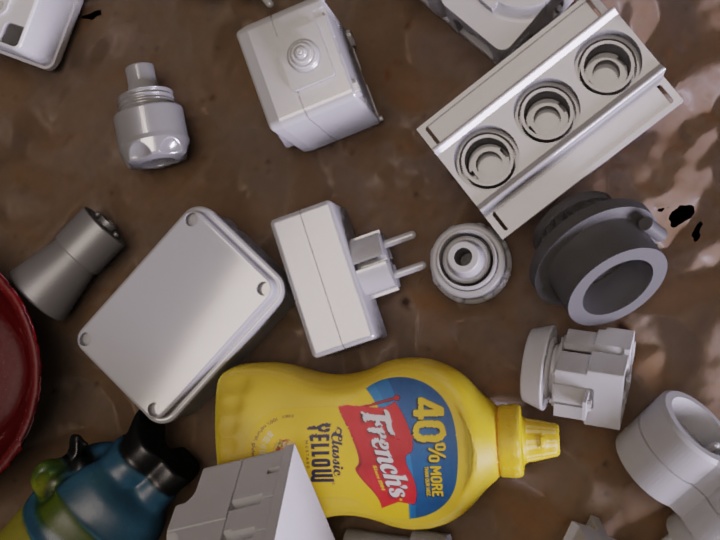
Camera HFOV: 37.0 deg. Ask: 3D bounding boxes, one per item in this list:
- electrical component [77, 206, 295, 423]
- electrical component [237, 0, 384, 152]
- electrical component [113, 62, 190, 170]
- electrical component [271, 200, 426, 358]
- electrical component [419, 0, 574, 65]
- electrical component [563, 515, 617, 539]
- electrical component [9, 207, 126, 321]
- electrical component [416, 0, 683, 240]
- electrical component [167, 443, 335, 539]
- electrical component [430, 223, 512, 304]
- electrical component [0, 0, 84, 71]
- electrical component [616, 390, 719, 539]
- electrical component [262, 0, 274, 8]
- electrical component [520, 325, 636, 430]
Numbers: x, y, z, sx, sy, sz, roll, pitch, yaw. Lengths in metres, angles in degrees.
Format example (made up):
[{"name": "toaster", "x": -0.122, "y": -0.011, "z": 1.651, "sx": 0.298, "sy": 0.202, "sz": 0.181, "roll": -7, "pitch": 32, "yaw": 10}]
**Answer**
[{"name": "electrical component", "x": -0.101, "y": 0.027, "z": 0.639, "sx": 0.078, "sy": 0.057, "sz": 0.113, "roll": 43, "pitch": 95, "yaw": 10}, {"name": "electrical component", "x": -0.032, "y": -0.109, "z": 0.613, "sx": 0.061, "sy": 0.096, "sz": 0.061, "roll": -21, "pitch": 83, "yaw": 9}, {"name": "electrical component", "x": -0.130, "y": -0.095, "z": 0.658, "sx": 0.043, "sy": 0.043, "sz": 0.062, "roll": -13, "pitch": 83, "yaw": 10}, {"name": "electrical component", "x": 0.000, "y": 0.000, "z": 0.626, "sx": 0.076, "sy": 0.047, "sz": 0.083, "roll": -19, "pitch": 84, "yaw": 9}, {"name": "electrical component", "x": 0.057, "y": -0.200, "z": 0.620, "sx": 0.150, "sy": 0.062, "sz": 0.089, "roll": 42, "pitch": 95, "yaw": 10}, {"name": "electrical component", "x": 0.138, "y": 0.172, "z": 0.576, "sx": 0.064, "sy": 0.081, "sz": 0.042, "roll": 22, "pitch": 104, "yaw": -7}, {"name": "electrical component", "x": -0.177, "y": -0.006, "z": 0.664, "sx": 0.044, "sy": 0.044, "sz": 0.065, "roll": 44, "pitch": 90, "yaw": 10}, {"name": "electrical component", "x": 0.105, "y": -0.084, "z": 0.604, "sx": 0.121, "sy": 0.063, "sz": 0.078, "roll": -38, "pitch": 81, "yaw": 6}, {"name": "electrical component", "x": -0.044, "y": 0.184, "z": 0.573, "sx": 0.062, "sy": 0.089, "sz": 0.150, "roll": -15, "pitch": 113, "yaw": 11}, {"name": "electrical component", "x": 0.061, "y": -0.005, "z": 0.608, "sx": 0.048, "sy": 0.062, "sz": 0.048, "roll": -1, "pitch": 87, "yaw": 10}, {"name": "electrical component", "x": -0.228, "y": -0.196, "z": 0.675, "sx": 0.109, "sy": 0.056, "sz": 0.108, "roll": 21, "pitch": 91, "yaw": 11}, {"name": "electrical component", "x": 0.192, "y": 0.137, "z": 0.582, "sx": 0.138, "sy": 0.052, "sz": 0.073, "roll": 44, "pitch": 120, "yaw": 10}, {"name": "electrical component", "x": -0.070, "y": -0.194, "z": 0.652, "sx": 0.077, "sy": 0.043, "sz": 0.079, "roll": -40, "pitch": 81, "yaw": 6}, {"name": "electrical component", "x": 0.121, "y": 0.057, "z": 0.598, "sx": 0.055, "sy": 0.066, "sz": 0.048, "roll": 7, "pitch": 123, "yaw": 19}]
